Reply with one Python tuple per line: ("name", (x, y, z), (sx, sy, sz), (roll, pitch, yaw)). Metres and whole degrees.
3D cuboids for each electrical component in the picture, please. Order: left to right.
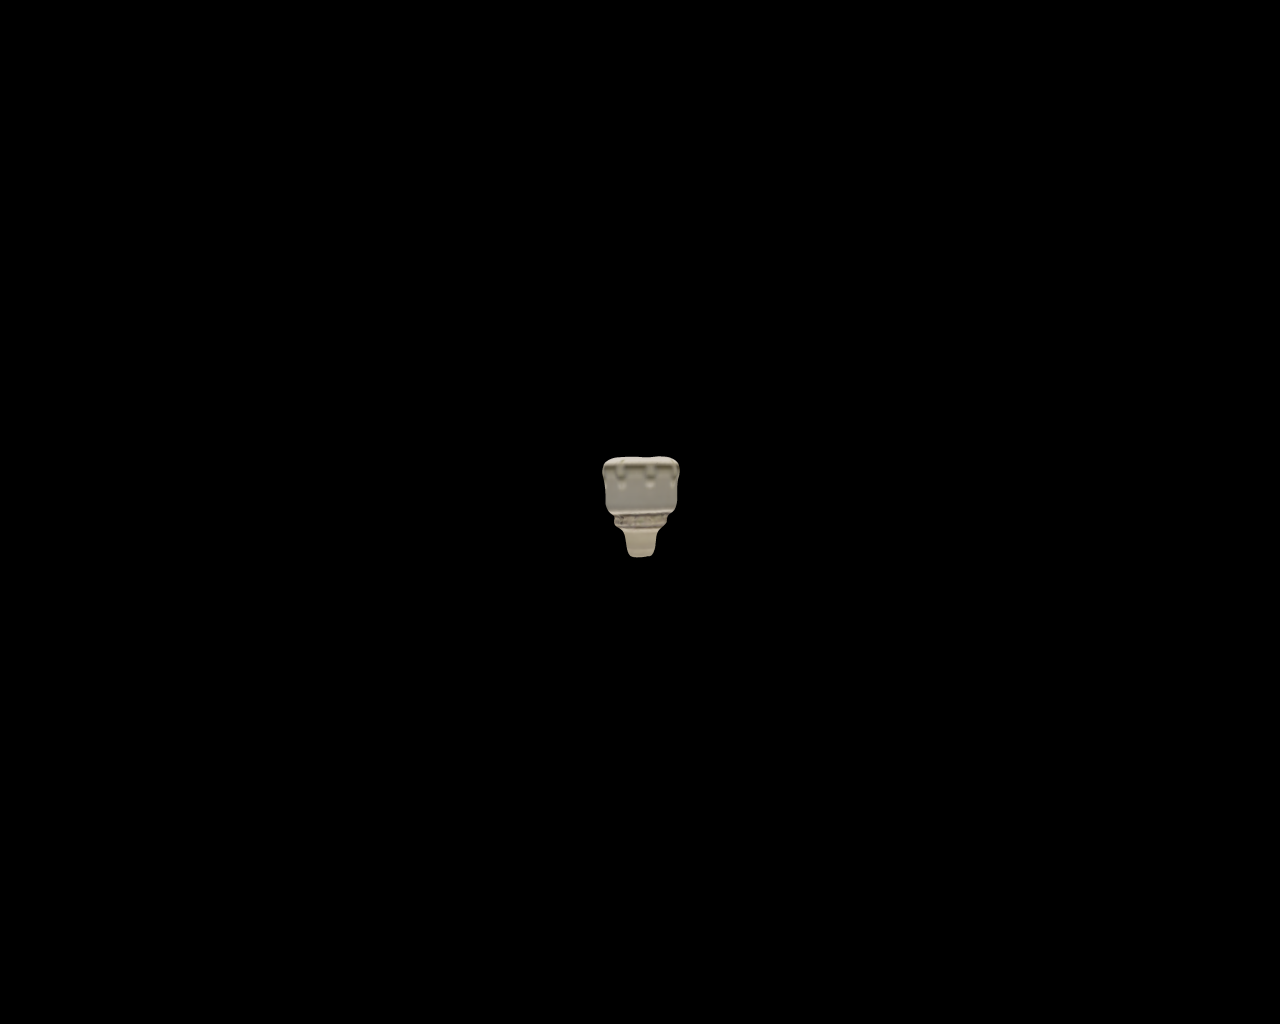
("electrical component", (0.001, -0.003, 0.650), (0.048, 0.062, 0.048), (0, 0, 0))
